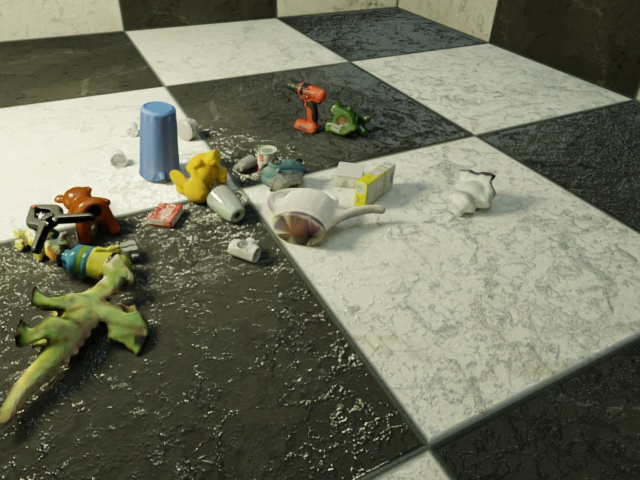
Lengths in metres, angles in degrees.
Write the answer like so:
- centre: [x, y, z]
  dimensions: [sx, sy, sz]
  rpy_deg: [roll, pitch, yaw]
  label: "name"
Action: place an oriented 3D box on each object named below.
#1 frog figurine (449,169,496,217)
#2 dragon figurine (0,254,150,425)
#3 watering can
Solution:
- centre: [0.470, -0.133, 1.615]
  dimensions: [0.138, 0.161, 0.121]
  rpy_deg: [22, -15, 12]
  label: "frog figurine"
- centre: [-0.491, 0.194, 1.096]
  dimensions: [0.243, 0.420, 0.119]
  rpy_deg: [3, -44, -12]
  label: "dragon figurine"
- centre: [0.004, -0.074, 1.477]
  dimensions: [0.348, 0.101, 0.229]
  rpy_deg: [10, 38, 11]
  label: "watering can"
